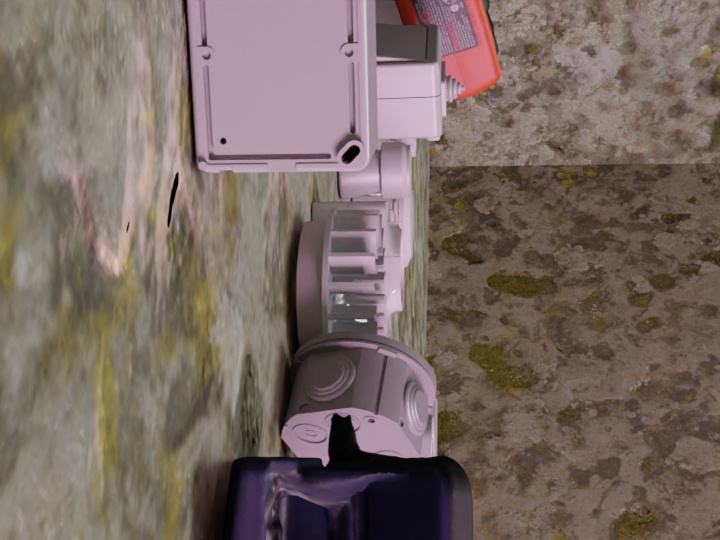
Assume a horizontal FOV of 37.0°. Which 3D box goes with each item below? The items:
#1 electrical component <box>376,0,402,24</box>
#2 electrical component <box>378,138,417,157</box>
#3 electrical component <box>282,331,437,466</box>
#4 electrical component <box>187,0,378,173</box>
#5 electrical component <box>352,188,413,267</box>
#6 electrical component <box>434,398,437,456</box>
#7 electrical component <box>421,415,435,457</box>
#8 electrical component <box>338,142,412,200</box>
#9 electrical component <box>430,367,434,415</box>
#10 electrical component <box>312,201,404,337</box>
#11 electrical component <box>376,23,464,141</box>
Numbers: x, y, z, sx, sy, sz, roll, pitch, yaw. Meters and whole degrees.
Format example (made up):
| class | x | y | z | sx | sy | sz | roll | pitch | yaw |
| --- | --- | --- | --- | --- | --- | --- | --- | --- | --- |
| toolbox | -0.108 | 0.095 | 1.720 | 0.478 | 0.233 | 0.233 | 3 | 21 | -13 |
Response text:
| class | x | y | z | sx | sy | sz | roll | pitch | yaw |
| --- | --- | --- | --- | --- | --- | --- | --- | --- | --- |
| electrical component | 0.017 | -0.186 | 0.848 | 0.061 | 0.061 | 0.096 | 59 | 22 | -52 |
| electrical component | 0.018 | -0.134 | 0.899 | 0.058 | 0.057 | 0.078 | -21 | 111 | -84 |
| electrical component | -0.001 | 0.074 | 0.574 | 0.080 | 0.080 | 0.051 | 84 | 13 | -48 |
| electrical component | -0.026 | -0.086 | 0.393 | 0.061 | 0.062 | 0.096 | -71 | 160 | -75 |
| electrical component | 0.021 | -0.042 | 0.960 | 0.080 | 0.051 | 0.080 | 0 | 90 | -85 |
| electrical component | 0.017 | 0.157 | 0.838 | 0.063 | 0.079 | 0.121 | 46 | 40 | -50 |
| electrical component | 0.004 | 0.114 | 0.632 | 0.079 | 0.077 | 0.044 | -70 | 159 | -73 |
| electrical component | 0.012 | -0.078 | 0.846 | 0.045 | 0.055 | 0.045 | 0 | 90 | -85 |
| electrical component | 0.007 | 0.125 | 0.720 | 0.063 | 0.079 | 0.121 | 27 | 61 | -59 |
| electrical component | 0.000 | 0.000 | 0.706 | 0.050 | 0.056 | 0.089 | -41 | 130 | -83 |
| electrical component | 0.018 | -0.123 | 0.686 | 0.061 | 0.096 | 0.061 | -83 | 170 | -53 |
